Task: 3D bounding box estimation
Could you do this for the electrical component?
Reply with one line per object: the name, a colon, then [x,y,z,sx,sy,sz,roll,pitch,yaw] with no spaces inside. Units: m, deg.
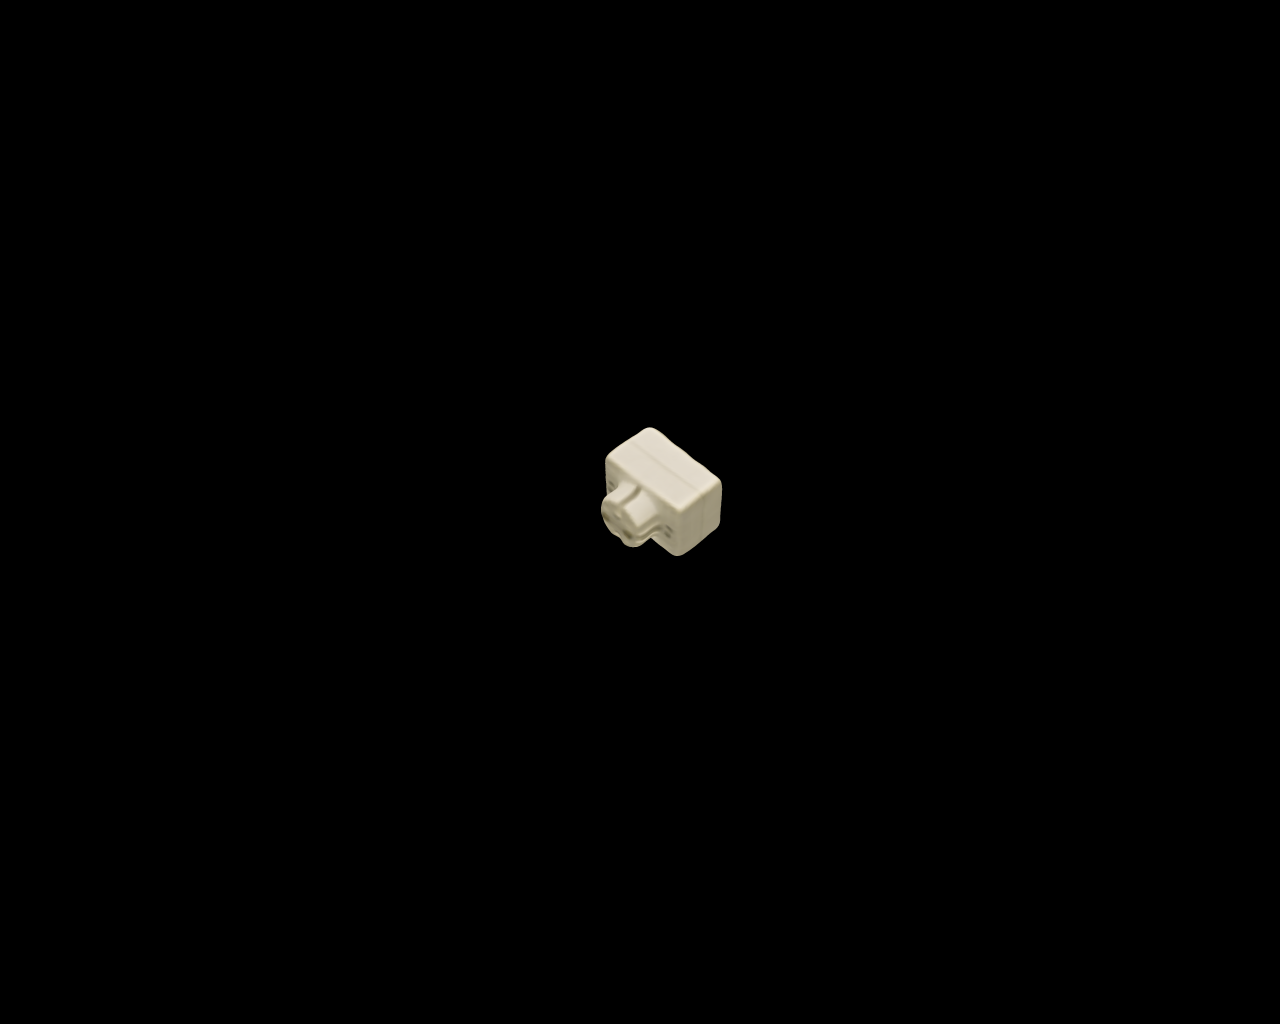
electrical component: [0.001,-0.003,0.650,0.077,0.047,0.066,-36,58,-27]
